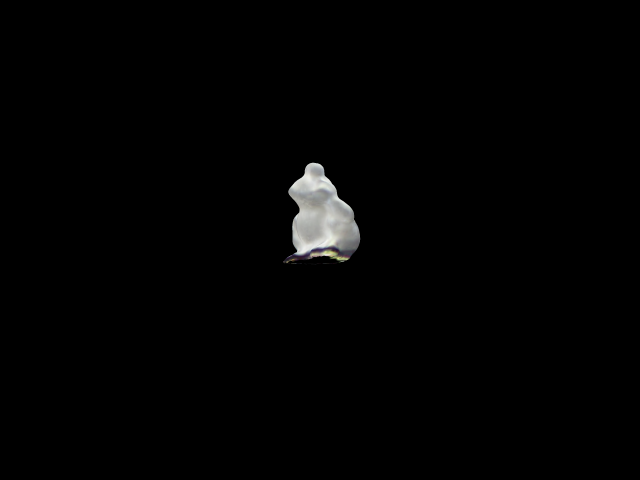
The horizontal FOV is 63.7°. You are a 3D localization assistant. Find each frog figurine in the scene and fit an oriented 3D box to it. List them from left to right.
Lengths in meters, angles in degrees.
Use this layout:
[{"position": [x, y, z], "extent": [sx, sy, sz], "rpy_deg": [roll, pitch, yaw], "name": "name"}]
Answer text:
[{"position": [0.003, -0.043, 0.850], "extent": [0.122, 0.161, 0.136], "rpy_deg": [6, -14, -22], "name": "frog figurine"}]
